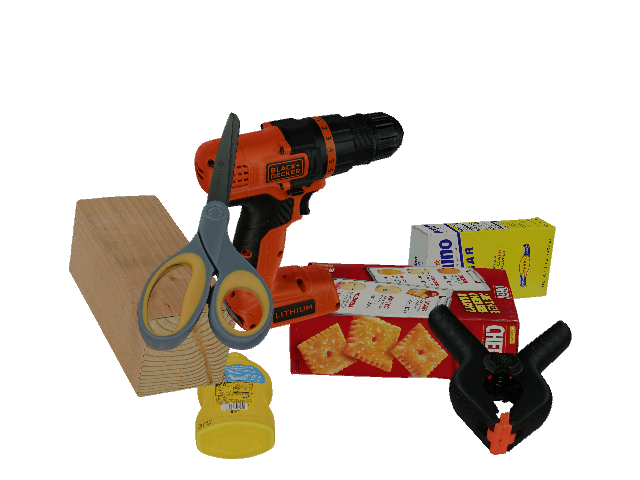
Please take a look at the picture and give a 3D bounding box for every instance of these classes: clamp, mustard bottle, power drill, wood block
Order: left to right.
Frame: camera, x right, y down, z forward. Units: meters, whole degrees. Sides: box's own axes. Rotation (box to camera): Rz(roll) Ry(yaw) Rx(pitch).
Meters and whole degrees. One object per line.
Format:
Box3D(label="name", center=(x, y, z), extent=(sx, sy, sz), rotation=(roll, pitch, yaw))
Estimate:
Box3D(label="wood block", center=(-0.170, 0.047, 1.048), extent=(0.090, 0.091, 0.206), rotation=(-5, 35, -31))
Box3D(label="mustard bottle", center=(-0.109, 0.199, 1.359), extent=(0.096, 0.058, 0.191), rotation=(-4, 26, -3))
Box3D(label="power drill", center=(-0.017, -0.019, 0.923), extent=(0.184, 0.188, 0.057), rotation=(-12, 35, -20))
Box3D(label="clamp", center=(0.153, 0.106, 0.852), extent=(0.120, 0.039, 0.171), rotation=(-2, 32, 0))

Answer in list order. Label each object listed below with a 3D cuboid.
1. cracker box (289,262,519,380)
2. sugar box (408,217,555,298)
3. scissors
Box3D(label="cracker box", center=(0.083, 0.080, 1.070), extent=(0.214, 0.072, 0.164), rotation=(2, 16, 5))
Box3D(label="sugar box", center=(0.191, 0.025, 1.274), extent=(0.176, 0.093, 0.048), rotation=(-5, 20, -24))
Box3D(label="scissors", center=(-0.057, -0.004, 0.730), extent=(0.096, 0.201, 0.016), rotation=(20, -35, 7))
